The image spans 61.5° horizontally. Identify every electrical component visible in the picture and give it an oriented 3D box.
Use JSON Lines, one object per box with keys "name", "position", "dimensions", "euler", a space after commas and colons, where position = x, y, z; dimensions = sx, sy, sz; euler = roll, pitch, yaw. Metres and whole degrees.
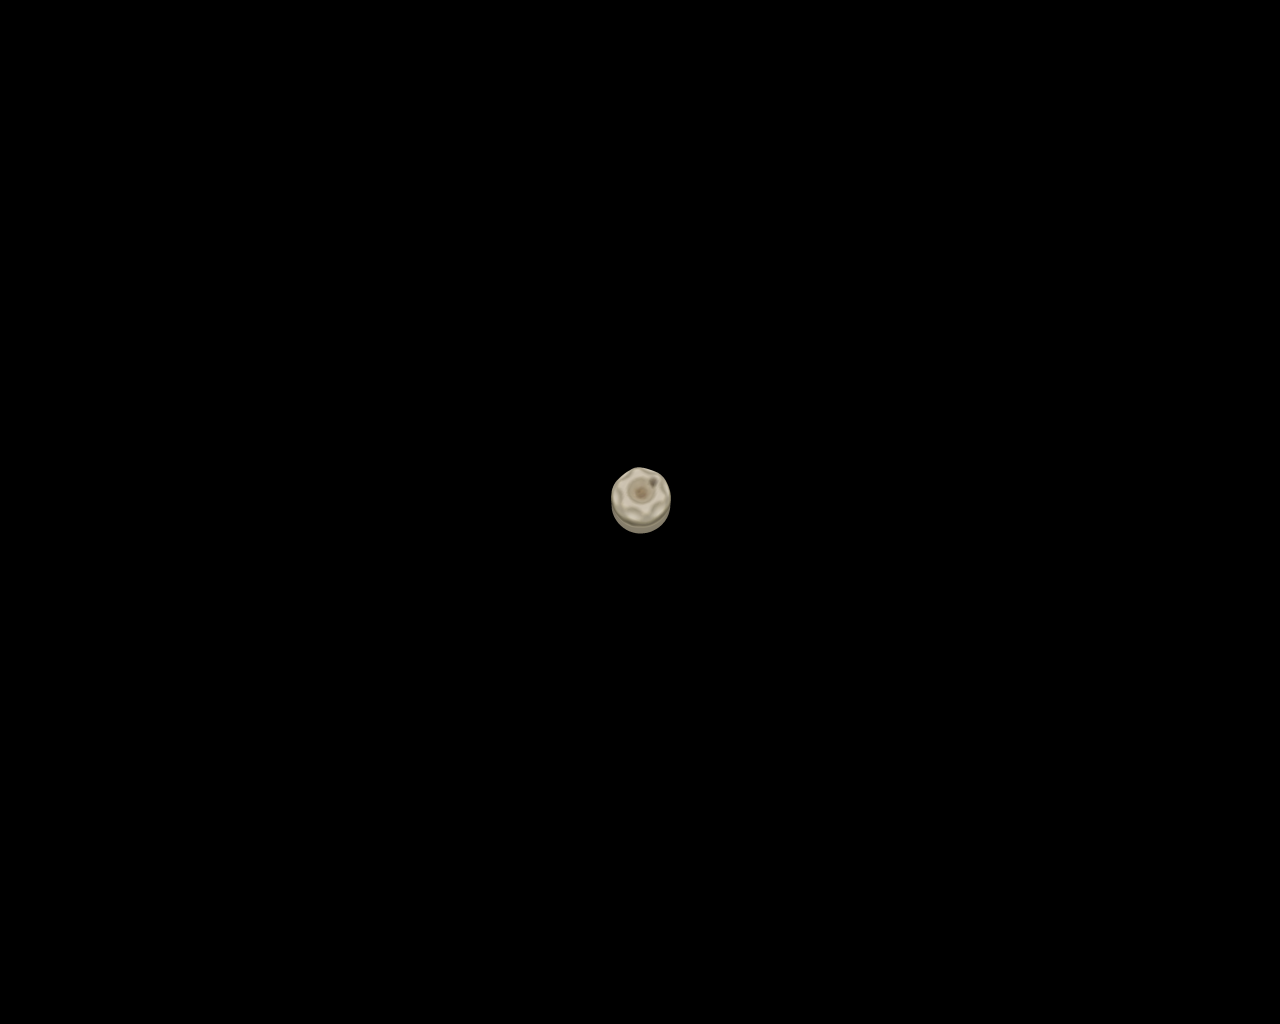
{"name": "electrical component", "position": [0.001, -0.003, 0.650], "dimensions": [0.035, 0.035, 0.061], "euler": [0, -19, 0]}
